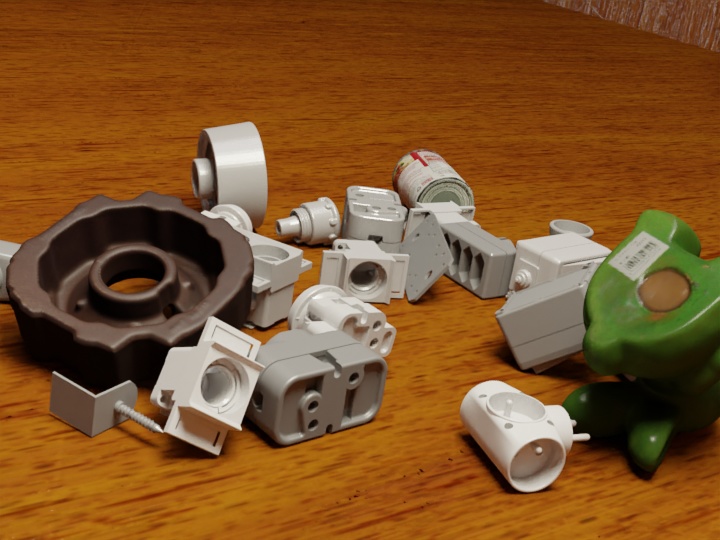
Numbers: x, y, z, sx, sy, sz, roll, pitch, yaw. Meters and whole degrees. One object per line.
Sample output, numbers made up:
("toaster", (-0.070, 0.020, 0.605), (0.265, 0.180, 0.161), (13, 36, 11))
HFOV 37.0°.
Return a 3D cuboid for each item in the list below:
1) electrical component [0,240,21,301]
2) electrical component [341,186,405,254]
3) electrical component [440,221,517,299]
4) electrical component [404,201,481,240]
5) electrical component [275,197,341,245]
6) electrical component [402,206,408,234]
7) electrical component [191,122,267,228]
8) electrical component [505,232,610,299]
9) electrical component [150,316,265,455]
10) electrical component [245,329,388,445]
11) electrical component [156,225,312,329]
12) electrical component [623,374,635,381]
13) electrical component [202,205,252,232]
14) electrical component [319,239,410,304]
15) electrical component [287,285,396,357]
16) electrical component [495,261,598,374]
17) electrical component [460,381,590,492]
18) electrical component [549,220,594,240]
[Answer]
("electrical component", (-0.300, 0.003, 0.858), (0.077, 0.043, 0.079), (11, 22, 6))
("electrical component", (0.011, -0.039, 1.064), (0.054, 0.059, 0.095), (7, 22, -6))
("electrical component", (0.128, -0.012, 1.058), (0.076, 0.047, 0.083), (-6, 26, -33))
("electrical component", (0.090, -0.041, 1.122), (0.081, 0.042, 0.064), (-5, 27, -30))
("electrical component", (-0.054, -0.046, 1.078), (0.062, 0.048, 0.048), (-10, 28, -25))
("electrical component", (0.018, -0.056, 1.142), (0.061, 0.035, 0.035), (10, 22, 9))
("electrical component", (-0.137, -0.093, 1.083), (0.060, 0.108, 0.108), (-6, 25, -19))
("electrical component", (0.186, 0.007, 1.013), (0.096, 0.061, 0.061), (-9, 28, -38))
("electrical component", (-0.103, 0.077, 0.712), (0.042, 0.081, 0.064), (32, -23, -31))
("electrical component", (-0.037, 0.079, 0.757), (0.095, 0.053, 0.059), (-10, 28, -39))
("electrical component", (-0.114, 0.000, 0.912), (0.121, 0.063, 0.079), (20, 24, 26))
("electrical component", (0.249, 0.069, 0.908), (0.079, 0.043, 0.077), (0, 23, -21))
("electrical component", (-0.134, -0.033, 1.012), (0.066, 0.048, 0.055), (19, 31, 22))
("electrical component", (0.000, 0.000, 0.986), (0.081, 0.042, 0.064), (3, 19, -17))
("electrical component", (-0.020, 0.046, 0.841), (0.078, 0.058, 0.057), (-1, 23, -42))
("electrical component", (0.171, 0.039, 0.886), (0.096, 0.061, 0.062), (-23, 8, 27))
("electrical component", (0.121, 0.113, 0.747), (0.079, 0.044, 0.077), (0, 23, -21))
("electrical component", (0.210, -0.018, 1.094), (0.045, 0.055, 0.045), (8, 22, -3))
